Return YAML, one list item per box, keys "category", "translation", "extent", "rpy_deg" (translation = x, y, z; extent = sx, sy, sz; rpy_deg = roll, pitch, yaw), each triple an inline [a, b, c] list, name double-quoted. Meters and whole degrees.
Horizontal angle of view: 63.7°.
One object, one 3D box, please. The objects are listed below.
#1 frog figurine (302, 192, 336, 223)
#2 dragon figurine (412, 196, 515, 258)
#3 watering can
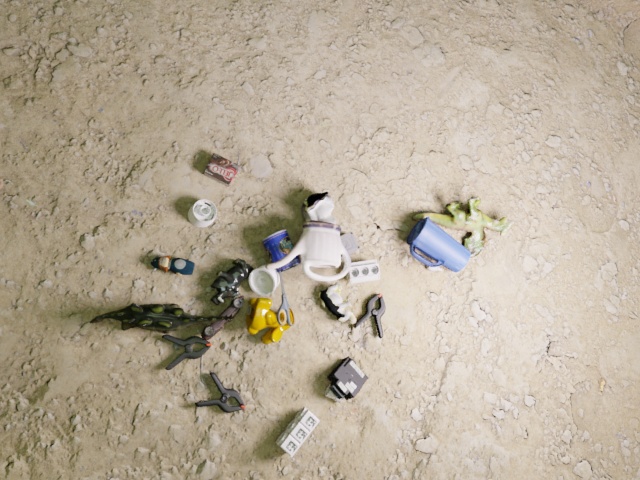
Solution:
- category: "frog figurine"
  translation: [0.006, -0.102, 2.024]
  extent: [0.140, 0.123, 0.156]
  rpy_deg: [-50, 127, -28]
- category: "dragon figurine"
  translation: [0.603, -0.044, 2.142]
  extent: [0.410, 0.122, 0.244]
  rpy_deg: [-15, 86, -2]
- category: "watering can"
  translation: [-0.033, 0.033, 1.883]
  extent: [0.347, 0.103, 0.227]
  rpy_deg: [9, 72, -28]
